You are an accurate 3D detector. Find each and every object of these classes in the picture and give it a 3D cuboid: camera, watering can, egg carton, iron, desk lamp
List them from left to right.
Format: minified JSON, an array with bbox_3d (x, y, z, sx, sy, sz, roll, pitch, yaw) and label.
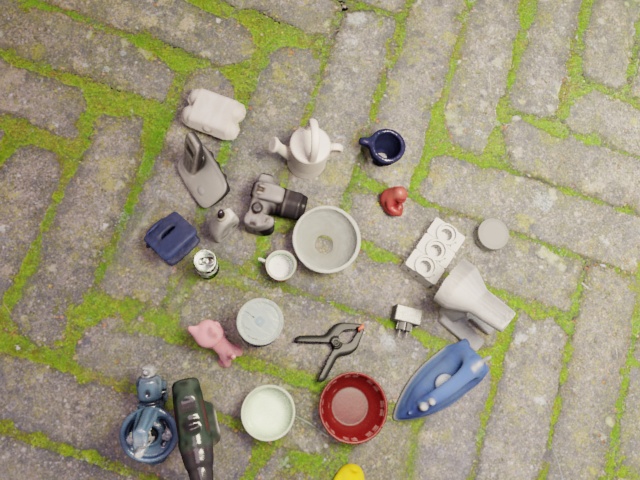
[{"bbox_3d":[-0.266,-0.314,1.436,0.150,0.069,0.107,18,76,-3],"label":"egg carton"},{"bbox_3d":[-0.104,-0.081,1.390,0.137,0.100,0.143,15,76,-4],"label":"camera"},{"bbox_3d":[-0.032,-0.222,1.382,0.173,0.194,0.101,-23,81,-11],"label":"watering can"},{"bbox_3d":[0.285,0.341,1.326,0.258,0.141,0.118,-36,84,-13],"label":"iron"},{"bbox_3d":[0.353,0.153,1.339,0.203,0.213,0.118,41,76,3],"label":"desk lamp"}]

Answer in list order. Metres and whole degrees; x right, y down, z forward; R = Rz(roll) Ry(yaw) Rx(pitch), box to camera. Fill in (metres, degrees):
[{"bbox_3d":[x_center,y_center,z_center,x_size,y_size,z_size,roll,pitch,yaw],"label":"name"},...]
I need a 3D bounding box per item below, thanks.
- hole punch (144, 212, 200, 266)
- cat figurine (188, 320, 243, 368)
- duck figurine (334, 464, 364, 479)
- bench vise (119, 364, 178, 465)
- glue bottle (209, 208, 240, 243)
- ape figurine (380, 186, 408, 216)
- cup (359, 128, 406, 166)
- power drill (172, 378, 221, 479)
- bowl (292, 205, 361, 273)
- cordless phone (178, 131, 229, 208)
[{"bbox_3d":[-0.352,-0.006,1.347,0.101,0.091,0.109,44,76,4],"label":"hole punch"},{"bbox_3d":[-0.236,0.228,1.296,0.128,0.117,0.067,43,76,4],"label":"cat figurine"},{"bbox_3d":[0.068,0.559,1.279,0.077,0.086,0.104,17,76,-3],"label":"duck figurine"},{"bbox_3d":[-0.372,0.374,1.194,0.121,0.219,0.207,-22,81,-11],"label":"bench vise"},{"bbox_3d":[-0.225,-0.044,1.329,0.078,0.173,0.037,-41,85,-13],"label":"glue bottle"},{"bbox_3d":[0.192,-0.106,1.438,0.076,0.092,0.078,37,76,2],"label":"ape figurine"},{"bbox_3d":[0.150,-0.227,1.457,0.118,0.095,0.092,12,76,-4],"label":"cup"},{"bbox_3d":[-0.257,0.406,1.208,0.076,0.208,0.229,-14,80,-10],"label":"power drill"},{"bbox_3d":[0.013,0.005,1.399,0.167,0.074,0.167,2,77,-7],"label":"bowl"},{"bbox_3d":[-0.276,-0.166,1.343,0.094,0.185,0.147,-34,84,-13],"label":"cordless phone"}]
